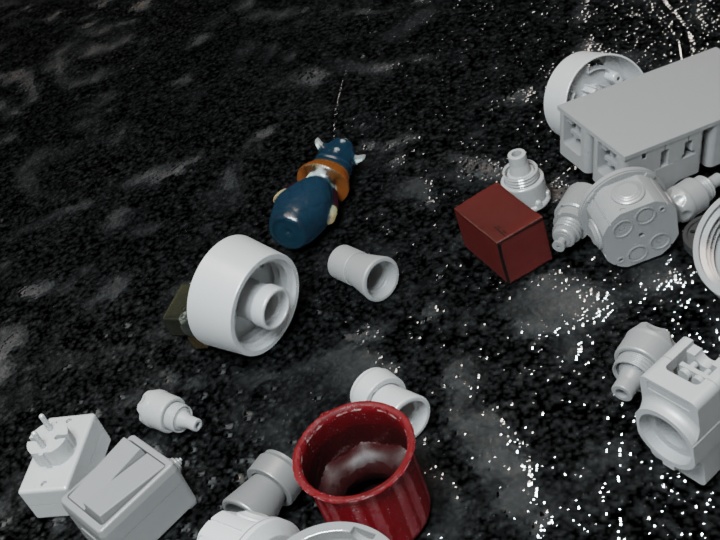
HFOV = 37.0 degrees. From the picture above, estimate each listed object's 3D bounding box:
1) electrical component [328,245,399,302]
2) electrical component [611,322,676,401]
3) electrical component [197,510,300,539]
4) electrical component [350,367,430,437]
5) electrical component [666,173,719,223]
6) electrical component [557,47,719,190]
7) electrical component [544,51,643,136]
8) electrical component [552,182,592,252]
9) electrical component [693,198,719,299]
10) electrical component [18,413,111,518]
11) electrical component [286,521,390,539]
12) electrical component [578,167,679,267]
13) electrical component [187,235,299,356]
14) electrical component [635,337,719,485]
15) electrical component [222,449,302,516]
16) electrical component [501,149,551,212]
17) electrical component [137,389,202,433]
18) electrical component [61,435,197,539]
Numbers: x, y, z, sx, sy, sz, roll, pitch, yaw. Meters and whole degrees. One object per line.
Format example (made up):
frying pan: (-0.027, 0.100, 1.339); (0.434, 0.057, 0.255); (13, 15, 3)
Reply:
electrical component: (0.000, 0.000, 1.026); (0.044, 0.044, 0.065); (-40, 38, -23)
electrical component: (0.219, 0.075, 0.842); (0.043, 0.043, 0.062); (16, 52, 37)
electrical component: (-0.081, 0.215, 0.779); (0.051, 0.080, 0.080); (9, 47, 39)
electrical component: (0.024, 0.110, 0.883); (0.045, 0.045, 0.055); (-36, 41, -18)
electrical component: (0.306, -0.069, 0.981); (0.061, 0.035, 0.035); (-32, 40, -18)
electrical component: (0.296, -0.137, 1.023); (0.186, 0.060, 0.105); (-21, 41, -15)
electrical component: (0.237, -0.170, 1.082); (0.099, 0.099, 0.064); (-35, 35, -17)
electrical component: (0.199, -0.047, 0.995); (0.040, 0.040, 0.078); (11, 48, 33)
electrical component: (0.318, -0.017, 0.852); (0.108, 0.060, 0.108); (-15, 66, 37)
electrical component: (-0.261, 0.156, 0.926); (0.047, 0.075, 0.083); (-8, 40, 15)
electrical component: (-0.015, 0.235, 0.738); (0.108, 0.060, 0.108); (-9, 41, 8)
electrical component: (0.238, -0.047, 0.948); (0.080, 0.080, 0.051); (-19, 44, 1)
electrical component: (-0.100, 0.027, 0.988); (0.060, 0.108, 0.108); (19, 52, 30)
electrical component: (0.235, 0.103, 0.764); (0.056, 0.089, 0.050); (-37, 42, -20)
electrical component: (-0.075, 0.176, 0.848); (0.045, 0.045, 0.055); (13, 49, 34)
electrical component: (0.158, -0.088, 1.044); (0.048, 0.062, 0.048); (-12, 39, 10)
electrical component: (-0.166, 0.128, 0.952); (0.061, 0.035, 0.035); (15, 50, 32)
electrical component: (-0.184, 0.181, 0.876); (0.062, 0.061, 0.096); (23, 55, 40)
